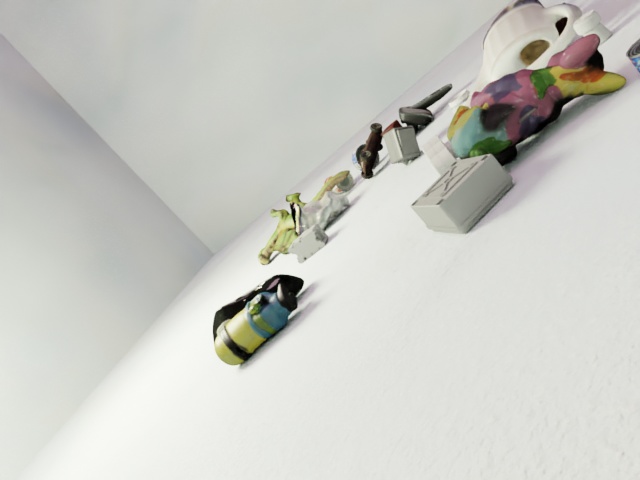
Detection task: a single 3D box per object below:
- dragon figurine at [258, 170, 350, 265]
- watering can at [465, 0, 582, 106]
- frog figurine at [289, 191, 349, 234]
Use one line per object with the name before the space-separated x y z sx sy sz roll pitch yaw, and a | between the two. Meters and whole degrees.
dragon figurine | -0.064 -0.046 1.604 0.404 0.121 0.249 -38 28 34
watering can | 0.402 -0.391 1.130 0.342 0.103 0.230 -39 31 37
frog figurine | 0.004 -0.073 1.447 0.160 0.123 0.136 -8 -7 -12
